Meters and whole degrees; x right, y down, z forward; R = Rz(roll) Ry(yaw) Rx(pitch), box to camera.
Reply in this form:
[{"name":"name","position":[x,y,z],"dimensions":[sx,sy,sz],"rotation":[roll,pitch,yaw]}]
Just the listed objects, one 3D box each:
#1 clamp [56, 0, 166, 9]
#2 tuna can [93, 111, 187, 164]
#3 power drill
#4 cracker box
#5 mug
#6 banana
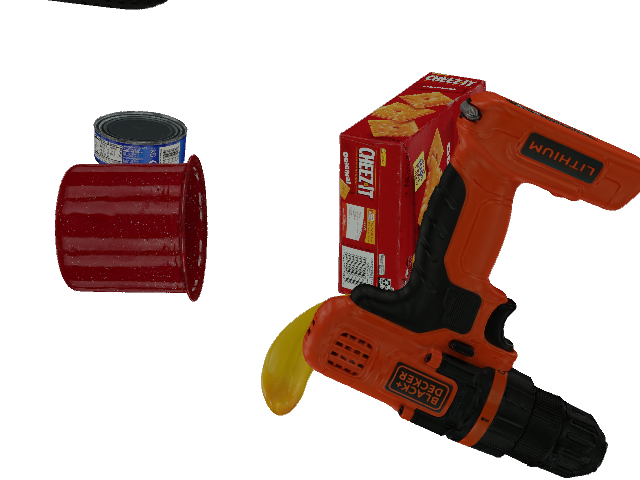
[{"name":"clamp","position":[-0.086,-0.201,0.696],"dimensions":[0.210,0.164,0.036],"rotation":[-32,-15,-10]},{"name":"tuna can","position":[-0.168,-0.091,0.995],"dimensions":[0.086,0.034,0.086],"rotation":[5,25,-3]},{"name":"power drill","position":[0.105,0.027,0.588],"dimensions":[0.184,0.188,0.057],"rotation":[24,12,-6]},{"name":"cracker box","position":[0.094,-0.056,1.045],"dimensions":[0.072,0.164,0.213],"rotation":[13,29,26]},{"name":"mug","position":[-0.118,-0.008,0.690],"dimensions":[0.081,0.093,0.117],"rotation":[0,-1,3]},{"name":"banana","position":[0.005,0.079,0.833],"dimensions":[0.070,0.037,0.197],"rotation":[15,26,34]}]
